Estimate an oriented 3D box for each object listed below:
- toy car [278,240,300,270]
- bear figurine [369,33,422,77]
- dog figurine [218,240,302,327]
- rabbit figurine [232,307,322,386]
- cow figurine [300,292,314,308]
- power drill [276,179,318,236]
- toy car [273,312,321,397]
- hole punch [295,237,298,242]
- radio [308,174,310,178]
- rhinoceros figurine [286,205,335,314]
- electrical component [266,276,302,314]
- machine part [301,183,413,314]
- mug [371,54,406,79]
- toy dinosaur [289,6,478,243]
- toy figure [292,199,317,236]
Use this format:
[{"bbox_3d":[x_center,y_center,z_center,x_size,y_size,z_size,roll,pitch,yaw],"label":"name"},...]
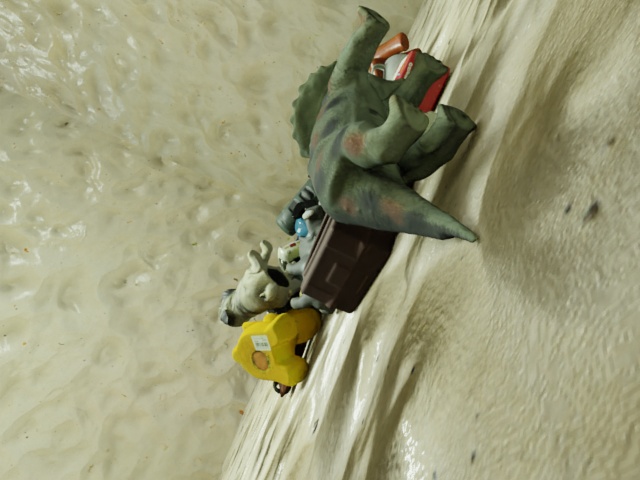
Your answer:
[{"bbox_3d":[-0.045,0.072,1.200,0.201,0.073,0.056,78,165,-53],"label":"toy car"},{"bbox_3d":[0.169,-0.352,1.242,0.132,0.120,0.196,-14,71,34],"label":"bear figurine"},{"bbox_3d":[-0.131,0.118,1.023,0.190,0.121,0.172,-50,0,17],"label":"dog figurine"},{"bbox_3d":[-0.067,0.182,0.983,0.162,0.121,0.173,-20,8,40],"label":"rabbit figurine"},{"bbox_3d":[0.002,0.087,1.030,0.098,0.068,0.167,-78,10,-50],"label":"cow figurine"},{"bbox_3d":[0.001,-0.089,1.322,0.232,0.086,0.207,-46,-12,-7],"label":"power drill"},{"bbox_3d":[-0.050,0.218,1.081,0.089,0.053,0.202,-59,6,47],"label":"toy car"},{"bbox_3d":[-0.003,0.024,1.238,0.142,0.116,0.092,117,167,-64],"label":"hole punch"},{"bbox_3d":[0.048,-0.216,1.096,0.230,0.073,0.131,-69,5,-46],"label":"radio"},{"bbox_3d":[-0.004,0.031,0.894,0.112,0.073,0.190,128,145,-49],"label":"rhinoceros figurine"},{"bbox_3d":[-0.054,0.119,1.150,0.058,0.115,0.134,58,153,33],"label":"electrical component"},{"bbox_3d":[0.049,-0.019,0.743,0.201,0.087,0.200,-67,2,-46],"label":"machine part"},{"bbox_3d":[0.158,-0.323,1.118,0.081,0.109,0.107,129,152,-62],"label":"mug"},{"bbox_3d":[0.044,-0.091,0.540,0.192,0.131,0.405,-53,21,37],"label":"toy dinosaur"},{"bbox_3d":[0.001,-0.004,1.077,0.089,0.082,0.179,-54,-43,-37],"label":"toy figure"}]
